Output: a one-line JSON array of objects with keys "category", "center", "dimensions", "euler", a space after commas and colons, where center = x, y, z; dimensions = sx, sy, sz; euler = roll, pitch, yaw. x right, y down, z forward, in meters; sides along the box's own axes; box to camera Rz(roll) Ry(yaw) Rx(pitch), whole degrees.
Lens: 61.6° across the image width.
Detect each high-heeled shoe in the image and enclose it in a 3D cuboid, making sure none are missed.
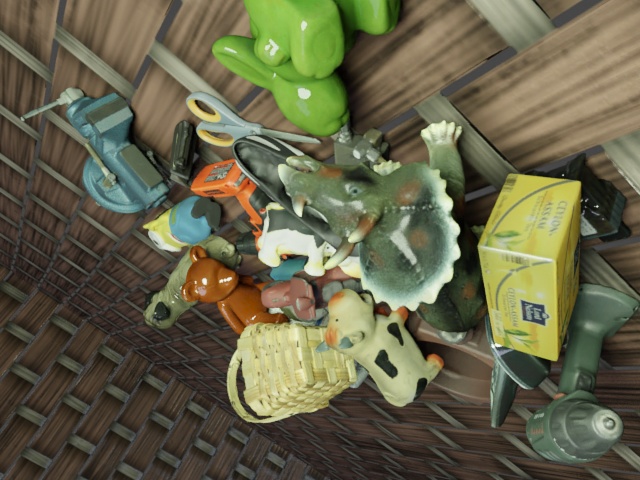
[{"category": "high-heeled shoe", "center": [0.001, -0.046, 0.654], "dimensions": [0.249, 0.086, 0.145], "euler": [38, -173, 22]}]

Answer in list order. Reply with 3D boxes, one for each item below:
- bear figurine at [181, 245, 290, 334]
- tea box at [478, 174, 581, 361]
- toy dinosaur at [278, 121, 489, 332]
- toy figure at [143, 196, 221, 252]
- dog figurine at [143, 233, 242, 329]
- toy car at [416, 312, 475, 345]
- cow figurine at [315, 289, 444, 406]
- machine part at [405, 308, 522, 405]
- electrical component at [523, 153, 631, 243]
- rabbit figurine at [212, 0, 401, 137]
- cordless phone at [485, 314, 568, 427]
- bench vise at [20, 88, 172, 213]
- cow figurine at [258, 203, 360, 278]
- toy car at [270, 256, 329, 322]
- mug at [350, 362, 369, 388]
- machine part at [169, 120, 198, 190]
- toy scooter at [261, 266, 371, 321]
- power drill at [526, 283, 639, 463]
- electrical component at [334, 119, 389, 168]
[{"category": "bear figurine", "center": [-0.150, 0.089, 0.977], "dimensions": [0.132, 0.120, 0.195], "euler": [-12, 141, 23]}, {"category": "tea box", "center": [0.208, 0.030, 0.523], "dimensions": [0.068, 0.098, 0.169], "euler": [12, 148, 33]}, {"category": "toy dinosaur", "center": [0.123, 0.026, 0.562], "dimensions": [0.131, 0.192, 0.404], "euler": [-14, 141, 29]}, {"category": "toy figure", "center": [-0.236, -0.030, 0.957], "dimensions": [0.180, 0.089, 0.082], "euler": [-22, 106, 45]}, {"category": "dog figurine", "center": [-0.250, 0.088, 1.044], "dimensions": [0.121, 0.190, 0.172], "euler": [36, 149, -11]}, {"category": "toy car", "center": [0.126, 0.067, 0.733], "dimensions": [0.202, 0.089, 0.053], "euler": [41, 109, 7]}, {"category": "cow figurine", "center": [0.077, 0.149, 0.750], "dimensions": [0.085, 0.127, 0.194], "euler": [-20, 111, 50]}, {"category": "machine part", "center": [0.222, 0.172, 0.853], "dimensions": [0.201, 0.087, 0.201], "euler": [20, 149, 17]}, {"category": "electrical component", "center": [0.260, -0.025, 0.539], "dimensions": [0.119, 0.048, 0.075], "euler": [43, 150, -20]}, {"category": "rabbit figurine", "center": [-0.022, -0.167, 0.493], "dimensions": [0.159, 0.121, 0.170], "euler": [26, 150, 20]}, {"category": "cordless phone", "center": [0.245, 0.143, 0.695], "dimensions": [0.089, 0.147, 0.184], "euler": [5, 129, 10]}, {"category": "bench vise", "center": [-0.350, -0.124, 0.873], "dimensions": [0.223, 0.129, 0.240], "euler": [41, 146, -14]}, {"category": "cow figurine", "center": [-0.001, -0.003, 0.765], "dimensions": [0.167, 0.068, 0.098], "euler": [12, 116, -8]}, {"category": "toy car", "center": [-0.027, 0.088, 0.931], "dimensions": [0.162, 0.103, 0.109], "euler": [1, 140, 39]}, {"category": "mug", "center": [0.076, 0.231, 1.060], "dimensions": [0.081, 0.107, 0.109], "euler": [24, 153, 7]}, {"category": "machine part", "center": [-0.204, -0.120, 0.798], "dimensions": [0.039, 0.084, 0.139], "euler": [2, 166, -15]}, {"category": "toy scooter", "center": [0.005, 0.076, 0.805], "dimensions": [0.135, 0.184, 0.075], "euler": [-165, 64, -79]}, {"category": "power drill", "center": [0.311, 0.157, 0.622], "dimensions": [0.086, 0.207, 0.231], "euler": [15, 151, 14]}, {"category": "electrical component", "center": [0.051, -0.090, 0.629], "dimensions": [0.078, 0.045, 0.102], "euler": [22, 151, 12]}]
